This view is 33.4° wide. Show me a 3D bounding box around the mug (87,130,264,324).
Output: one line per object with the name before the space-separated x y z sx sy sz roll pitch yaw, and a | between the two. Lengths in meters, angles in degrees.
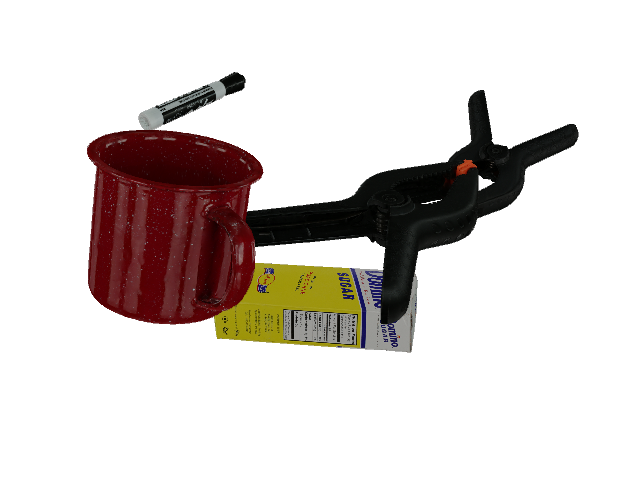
mug | -0.074 -0.003 0.571 0.093 0.081 0.117 -12 30 -43

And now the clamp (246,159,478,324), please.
clamp | 0.039 -0.016 0.774 0.165 0.036 0.209 20 35 31

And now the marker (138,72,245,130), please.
marker | -0.118 -0.133 1.009 0.120 0.020 0.020 -31 19 -35

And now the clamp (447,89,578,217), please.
clamp | 0.171 -0.088 1.087 0.120 0.039 0.171 29 55 29

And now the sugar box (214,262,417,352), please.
sugar box | -0.002 0.058 0.967 0.176 0.048 0.093 1 23 8
